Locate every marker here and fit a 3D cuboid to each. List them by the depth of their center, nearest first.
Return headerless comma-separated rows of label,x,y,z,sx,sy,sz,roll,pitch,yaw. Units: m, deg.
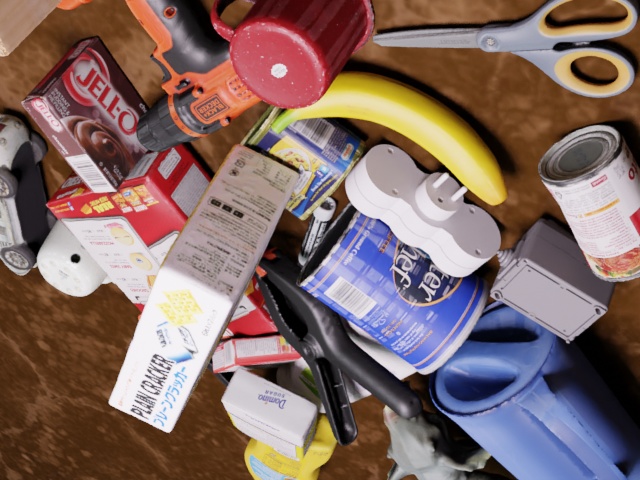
marker,-0.007,0.001,1.024,0.020,0.020,0.121,26,142,5

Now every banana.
banana,0.063,-0.090,0.849,0.198,0.037,0.070,19,114,4

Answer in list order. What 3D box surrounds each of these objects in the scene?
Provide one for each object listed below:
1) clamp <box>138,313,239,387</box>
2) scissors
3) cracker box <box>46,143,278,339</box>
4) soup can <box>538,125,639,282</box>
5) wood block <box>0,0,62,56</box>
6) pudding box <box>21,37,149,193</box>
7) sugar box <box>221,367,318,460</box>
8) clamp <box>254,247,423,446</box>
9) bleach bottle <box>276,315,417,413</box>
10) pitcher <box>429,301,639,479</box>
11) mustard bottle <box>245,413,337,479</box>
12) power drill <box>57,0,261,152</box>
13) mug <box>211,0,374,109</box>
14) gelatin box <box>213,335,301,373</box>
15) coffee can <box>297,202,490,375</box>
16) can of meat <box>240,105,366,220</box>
clamp,-0.129,0.128,1.231,0.171,0.039,0.120,26,136,8
scissors,0.141,-0.134,0.779,0.202,0.016,0.096,-8,128,39
cracker box,-0.146,0.006,1.079,0.164,0.072,0.213,-11,128,41
soup can,0.216,-0.028,0.807,0.069,0.068,0.102,-10,127,40
wood block,-0.214,-0.223,0.753,0.091,0.205,0.090,2,134,31
pudding box,-0.204,-0.112,0.967,0.039,0.090,0.113,-3,133,37
sugar box,-0.051,0.188,1.141,0.093,0.048,0.176,25,161,7
clamp,0.001,0.104,1.021,0.210,0.036,0.165,52,149,10
bleach bottle,0.016,0.124,1.114,0.102,0.068,0.251,42,144,-8
pitcher,0.224,0.179,0.979,0.145,0.149,0.242,-22,123,39
mustard bottle,-0.043,0.266,1.314,0.096,0.058,0.192,24,142,2
power drill,-0.142,-0.165,0.897,0.185,0.057,0.187,-22,122,42
mug,-0.027,-0.158,0.807,0.117,0.081,0.093,25,142,6
gelatin box,-0.068,0.118,1.120,0.073,0.030,0.089,-3,169,-20
coffee can,0.065,0.039,0.951,0.140,0.102,0.103,36,142,-7
can of meat,-0.021,-0.074,0.919,0.084,0.057,0.102,35,142,-10
